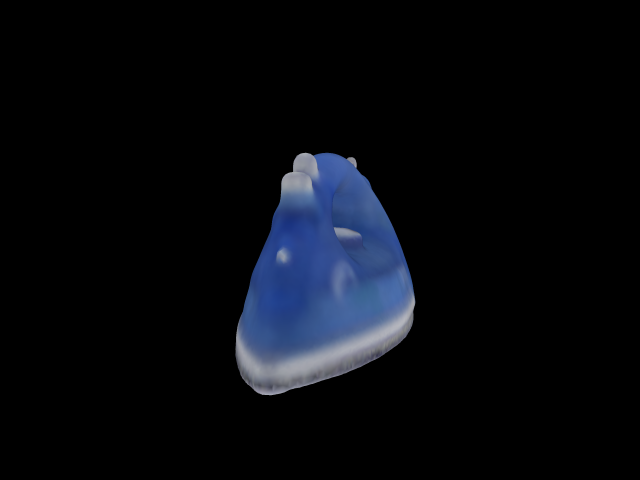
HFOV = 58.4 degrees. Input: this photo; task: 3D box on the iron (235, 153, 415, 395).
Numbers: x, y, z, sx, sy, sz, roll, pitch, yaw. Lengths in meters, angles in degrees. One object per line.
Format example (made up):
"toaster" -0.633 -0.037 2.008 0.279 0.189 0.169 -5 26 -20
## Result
"iron" 0.004 0.001 0.400 0.118 0.141 0.259 0 2 12
